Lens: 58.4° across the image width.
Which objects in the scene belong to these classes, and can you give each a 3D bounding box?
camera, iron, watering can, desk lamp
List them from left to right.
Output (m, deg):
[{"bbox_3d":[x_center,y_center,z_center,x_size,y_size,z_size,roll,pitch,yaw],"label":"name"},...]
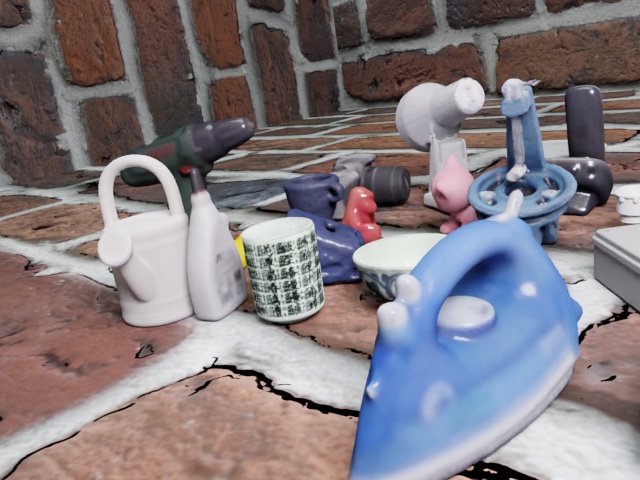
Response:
[{"bbox_3d":[-0.202,-0.002,0.673,0.101,0.194,0.172,-13,17,-15],"label":"watering can"},{"bbox_3d":[0.087,-0.104,1.040,0.136,0.101,0.143,0,19,26],"label":"camera"},{"bbox_3d":[0.225,-0.167,0.985,0.118,0.214,0.202,-13,17,-16],"label":"desk lamp"},{"bbox_3d":[0.098,0.059,0.415,0.118,0.141,0.259,7,22,42],"label":"iron"}]

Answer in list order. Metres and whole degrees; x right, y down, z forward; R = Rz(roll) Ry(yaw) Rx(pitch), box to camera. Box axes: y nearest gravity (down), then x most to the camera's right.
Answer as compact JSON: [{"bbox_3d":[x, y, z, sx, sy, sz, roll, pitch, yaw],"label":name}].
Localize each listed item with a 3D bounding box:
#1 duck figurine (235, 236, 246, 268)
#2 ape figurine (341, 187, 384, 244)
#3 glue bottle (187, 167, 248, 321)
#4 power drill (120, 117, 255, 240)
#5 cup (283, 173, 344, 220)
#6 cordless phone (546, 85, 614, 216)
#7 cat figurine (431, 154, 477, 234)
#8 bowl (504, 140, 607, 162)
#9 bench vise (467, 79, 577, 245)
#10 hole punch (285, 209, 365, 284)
[{"bbox_3d":[-0.151,0.004,0.819,0.105,0.086,0.077,-16,18,-25],"label":"duck figurine"},{"bbox_3d":[0.062,-0.031,0.822,0.076,0.092,0.078,-2,18,21],"label":"ape figurine"},{"bbox_3d":[-0.127,0.002,0.661,0.037,0.173,0.078,0,19,26],"label":"glue bottle"},{"bbox_3d":[-0.192,-0.077,0.892,0.229,0.208,0.076,-4,17,15],"label":"power drill"},{"bbox_3d":[0.001,-0.053,0.920,0.092,0.095,0.117,-22,21,-38],"label":"cup"},{"bbox_3d":[0.363,-0.138,0.871,0.147,0.185,0.094,4,21,36],"label":"cordless phone"},{"bbox_3d":[0.210,-0.066,0.823,0.128,0.118,0.067,-15,18,-21],"label":"cat figurine"},{"bbox_3d":[0.412,-0.127,1.007,0.167,0.075,0.167,-7,17,3],"label":"bowl"},{"bbox_3d":[0.238,-0.087,0.699,0.121,0.220,0.207,-5,17,12],"label":"bench vise"},{"bbox_3d":[0.007,0.003,0.738,0.101,0.091,0.108,-8,17,1],"label":"hole punch"}]
